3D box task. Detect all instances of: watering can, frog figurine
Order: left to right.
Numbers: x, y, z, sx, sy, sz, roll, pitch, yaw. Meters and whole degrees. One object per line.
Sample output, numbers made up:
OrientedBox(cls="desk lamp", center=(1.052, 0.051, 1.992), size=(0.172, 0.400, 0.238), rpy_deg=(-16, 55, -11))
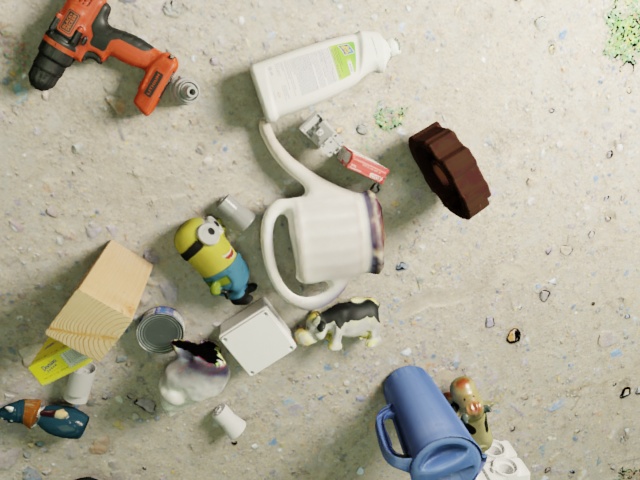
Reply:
OrientedBox(cls="frog figurine", center=(-0.245, 0.274, 0.958), size=(0.123, 0.137, 0.158), rpy_deg=(29, 100, 19))
OrientedBox(cls="watering can", center=(0.003, -0.046, 0.916), size=(0.224, 0.104, 0.345), rpy_deg=(-7, 99, -8))
